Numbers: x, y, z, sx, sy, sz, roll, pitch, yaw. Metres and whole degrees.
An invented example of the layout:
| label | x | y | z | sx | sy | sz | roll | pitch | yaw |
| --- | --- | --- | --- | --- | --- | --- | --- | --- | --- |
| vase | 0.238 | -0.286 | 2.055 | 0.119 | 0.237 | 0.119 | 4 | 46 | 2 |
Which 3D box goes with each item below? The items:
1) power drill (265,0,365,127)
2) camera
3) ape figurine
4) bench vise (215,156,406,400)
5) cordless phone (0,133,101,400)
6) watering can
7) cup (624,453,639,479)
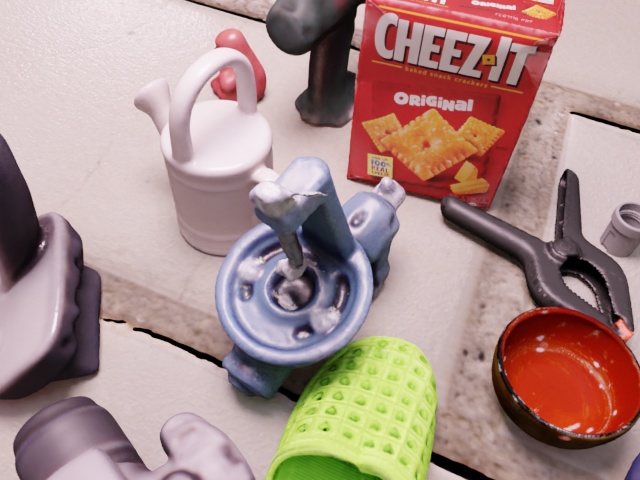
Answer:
| label | x | y | z | sx | sy | sz | roll | pitch | yaw |
| --- | --- | --- | --- | --- | --- | --- | --- | --- | --- |
| power drill | 0.026 | -0.244 | 0.644 | 0.075 | 0.208 | 0.230 | 28 | 55 | 18 |
| camera | -0.134 | 0.159 | 0.383 | 0.143 | 0.101 | 0.136 | -33 | 60 | -26 |
| ape figurine | -0.103 | -0.211 | 0.684 | 0.076 | 0.092 | 0.078 | 11 | 52 | 5 |
| bench vise | -0.007 | -0.002 | 0.443 | 0.121 | 0.220 | 0.207 | 17 | 53 | 10 |
| cordless phone | -0.233 | 0.022 | 0.432 | 0.094 | 0.185 | 0.147 | -12 | 53 | -12 |
| watering can | -0.099 | -0.085 | 0.519 | 0.172 | 0.194 | 0.101 | 15 | 52 | 9 |
| cup | 0.239 | 0.180 | 0.393 | 0.091 | 0.095 | 0.118 | 9 | 52 | 4 |
